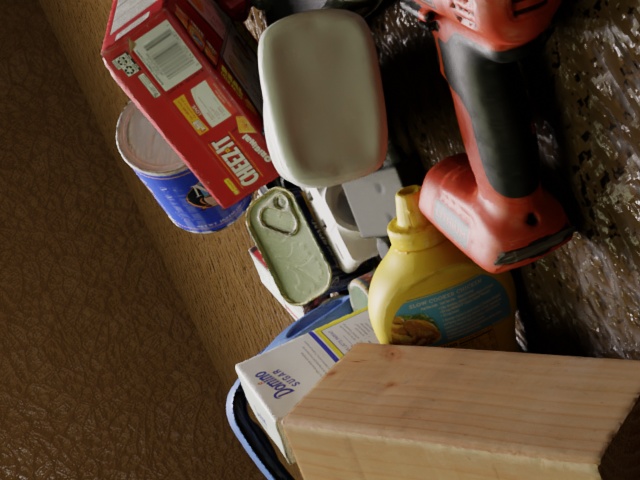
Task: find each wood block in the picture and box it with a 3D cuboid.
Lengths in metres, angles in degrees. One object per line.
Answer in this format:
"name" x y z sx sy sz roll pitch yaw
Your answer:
"wood block" 0.092 0.123 0.609 0.207 0.090 0.091 -1 118 41

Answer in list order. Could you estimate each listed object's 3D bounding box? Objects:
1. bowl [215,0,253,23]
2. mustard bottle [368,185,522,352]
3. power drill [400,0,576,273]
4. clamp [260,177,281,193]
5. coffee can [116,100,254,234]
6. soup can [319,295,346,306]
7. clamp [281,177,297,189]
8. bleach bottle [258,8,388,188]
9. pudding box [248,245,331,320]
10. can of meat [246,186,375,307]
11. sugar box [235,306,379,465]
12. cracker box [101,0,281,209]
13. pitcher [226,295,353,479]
"bowl" -0.068 -0.256 0.837 0.162 0.055 0.162 60 166 25
"mustard bottle" 0.083 0.053 0.700 0.058 0.096 0.191 -115 5 -67
"power drill" 0.073 -0.089 0.580 0.185 0.057 0.187 -129 18 -56
"clamp" -0.071 -0.107 1.154 0.210 0.036 0.164 50 160 43
"coffee can" -0.132 -0.081 1.073 0.103 0.103 0.140 59 178 27
"soup can" 0.022 0.104 1.100 0.068 0.068 0.102 61 166 20
"clamp" -0.006 -0.007 1.068 0.120 0.039 0.171 62 166 7
"bleach bottle" -0.009 -0.087 0.720 0.251 0.068 0.102 -145 45 -83
"pudding box" -0.028 0.047 1.130 0.090 0.039 0.113 47 169 17
"can of meat" -0.006 0.001 0.945 0.083 0.058 0.102 -12 -108 -57
"sugar box" 0.036 0.091 0.781 0.093 0.176 0.048 43 155 60
"cracker box" -0.103 -0.148 0.896 0.164 0.072 0.213 52 -166 -28
"pitcher" 0.039 0.179 0.963 0.243 0.149 0.144 57 -158 1
